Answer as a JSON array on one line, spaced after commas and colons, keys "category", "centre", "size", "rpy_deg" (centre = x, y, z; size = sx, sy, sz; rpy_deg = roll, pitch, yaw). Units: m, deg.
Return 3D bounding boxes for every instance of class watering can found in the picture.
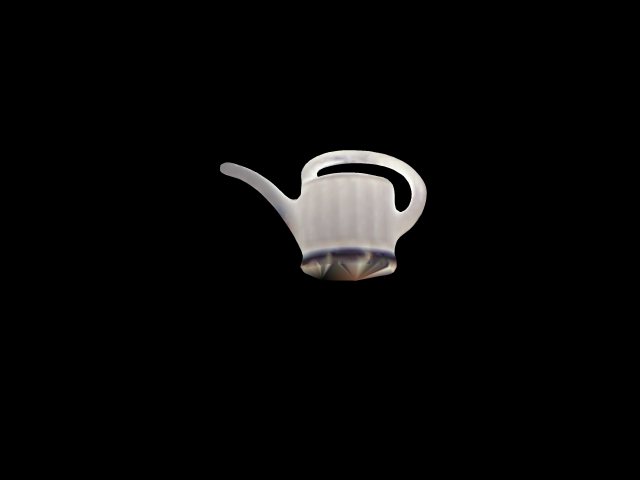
[{"category": "watering can", "centre": [0.003, -0.043, 0.850], "size": [0.347, 0.228, 0.102], "rpy_deg": [-1, -19, 3]}]
